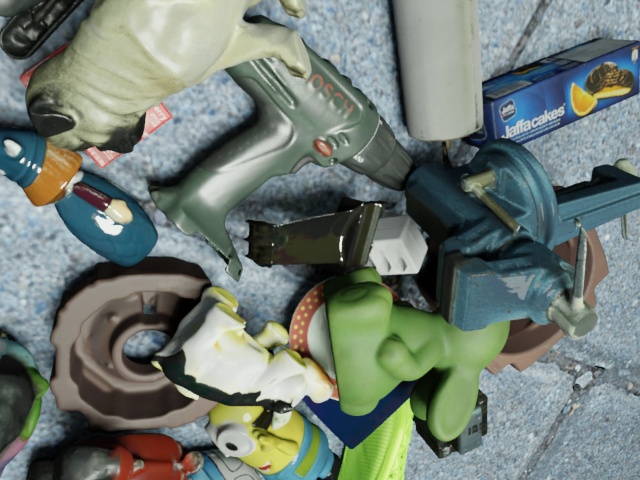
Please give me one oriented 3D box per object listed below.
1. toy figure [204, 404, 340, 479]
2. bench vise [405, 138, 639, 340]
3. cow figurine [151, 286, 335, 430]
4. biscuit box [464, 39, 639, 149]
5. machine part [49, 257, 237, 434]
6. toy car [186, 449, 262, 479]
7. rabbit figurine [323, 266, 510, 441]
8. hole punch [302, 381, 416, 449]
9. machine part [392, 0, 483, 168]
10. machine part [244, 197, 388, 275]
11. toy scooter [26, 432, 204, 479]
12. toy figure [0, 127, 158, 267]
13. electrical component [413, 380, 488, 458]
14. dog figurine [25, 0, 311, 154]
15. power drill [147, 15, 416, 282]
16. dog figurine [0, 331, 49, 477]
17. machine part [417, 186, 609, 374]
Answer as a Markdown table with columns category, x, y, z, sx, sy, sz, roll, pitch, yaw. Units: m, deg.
| category | x | y | z | sx | sy | sz | roll | pitch | yaw |
| --- | --- | --- | --- | --- | --- | --- | --- | --- | --- |
| toy figure | -0.050 | 0.215 | 0.592 | 0.082 | 0.089 | 0.180 | -33 | 123 | 24 |
| bench vise | 0.195 | -0.019 | 0.466 | 0.241 | 0.224 | 0.128 | -18 | 118 | -15 |
| cow figurine | -0.064 | 0.122 | 0.490 | 0.098 | 0.068 | 0.167 | -47 | 119 | 3 |
| biscuit box | 0.250 | -0.158 | 0.584 | 0.203 | 0.059 | 0.062 | -24 | 119 | -13 |
| machine part | -0.164 | 0.098 | 0.509 | 0.179 | 0.056 | 0.179 | -8 | 113 | -21 |
| toy car | -0.114 | 0.290 | 0.595 | 0.103 | 0.109 | 0.161 | -31 | 111 | -36 |
| rabbit figurine | 0.096 | 0.098 | 0.493 | 0.170 | 0.121 | 0.159 | -9 | 89 | 0 |
| hole punch | 0.032 | 0.152 | 0.603 | 0.142 | 0.092 | 0.115 | -42 | 118 | 1 |
| machine part | 0.110 | -0.183 | 0.501 | 0.079 | 0.079 | 0.242 | -21 | 118 | -15 |
| machine part | -0.001 | -0.001 | 0.473 | 0.139 | 0.039 | 0.084 | -3 | 126 | -39 |
| toy scooter | -0.192 | 0.223 | 0.507 | 0.135 | 0.075 | 0.184 | 9 | 146 | -37 |
| toy figure | -0.201 | -0.038 | 0.433 | 0.064 | 0.058 | 0.154 | -31 | 126 | 15 |
| electrical component | 0.140 | 0.183 | 0.636 | 0.058 | 0.134 | 0.114 | -18 | 115 | -17 |
| dog figurine | -0.117 | -0.159 | 0.372 | 0.191 | 0.172 | 0.121 | -15 | 143 | 18 |
| power drill | -0.032 | -0.062 | 0.488 | 0.207 | 0.086 | 0.231 | -43 | 124 | 3 |
| dog figurine | -0.304 | 0.209 | 0.467 | 0.191 | 0.109 | 0.218 | -24 | 123 | -16 |
| machine part | 0.231 | 0.043 | 0.646 | 0.201 | 0.087 | 0.201 | -40 | 123 | -4 |
